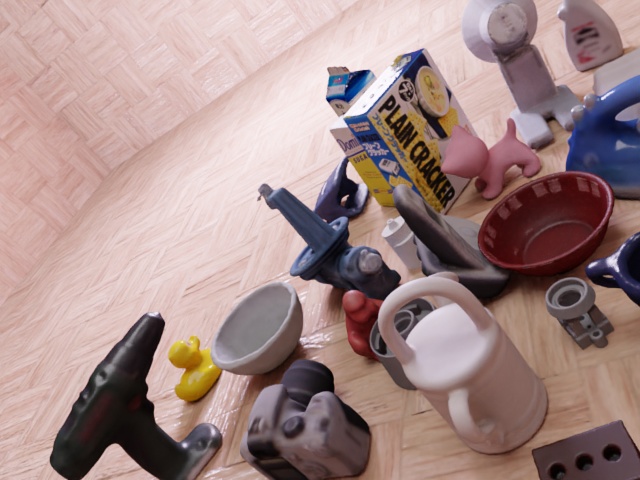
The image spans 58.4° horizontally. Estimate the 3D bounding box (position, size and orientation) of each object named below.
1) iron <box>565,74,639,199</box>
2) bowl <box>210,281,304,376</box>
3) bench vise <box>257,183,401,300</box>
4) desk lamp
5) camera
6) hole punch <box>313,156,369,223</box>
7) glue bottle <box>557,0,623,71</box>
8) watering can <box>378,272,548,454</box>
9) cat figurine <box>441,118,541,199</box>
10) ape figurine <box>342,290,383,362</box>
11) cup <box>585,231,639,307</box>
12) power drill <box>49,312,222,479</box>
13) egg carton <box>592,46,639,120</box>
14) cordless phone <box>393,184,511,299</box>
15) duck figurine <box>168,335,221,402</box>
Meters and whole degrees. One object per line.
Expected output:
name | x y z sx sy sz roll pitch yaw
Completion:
iron | 0.375 -0.132 0.645 0.257 0.142 0.119 -6 42 48
bowl | -0.084 0.149 0.885 0.167 0.075 0.167 -31 28 19
bench vise | 0.013 -0.006 0.834 0.206 0.220 0.122 -8 40 47
desk lamp | 0.309 -0.283 0.885 0.117 0.214 0.203 -30 28 20
camera | -0.019 0.205 0.684 0.142 0.101 0.137 -22 32 33
hole punch | 0.030 -0.091 1.090 0.101 0.091 0.109 -21 32 33
glue bottle | 0.413 -0.355 0.906 0.078 0.173 0.037 -17 35 38
watering can | 0.126 0.103 0.546 0.101 0.194 0.172 -38 26 4
cat figurine | 0.240 -0.126 0.840 0.127 0.118 0.067 -34 27 13
ape figurine | 0.060 0.103 0.748 0.078 0.092 0.076 -39 26 2
cup | 0.308 0.046 0.510 0.117 0.095 0.092 -11 38 44
power drill | -0.239 0.244 0.789 0.230 0.209 0.075 -51 28 -20
egg carton | 0.429 -0.200 0.763 0.107 0.069 0.150 -25 30 27
cordless phone | 0.148 -0.016 0.713 0.094 0.185 0.147 -33 27 14
duck figurine | -0.218 0.208 0.956 0.077 0.086 0.105 -16 35 39
